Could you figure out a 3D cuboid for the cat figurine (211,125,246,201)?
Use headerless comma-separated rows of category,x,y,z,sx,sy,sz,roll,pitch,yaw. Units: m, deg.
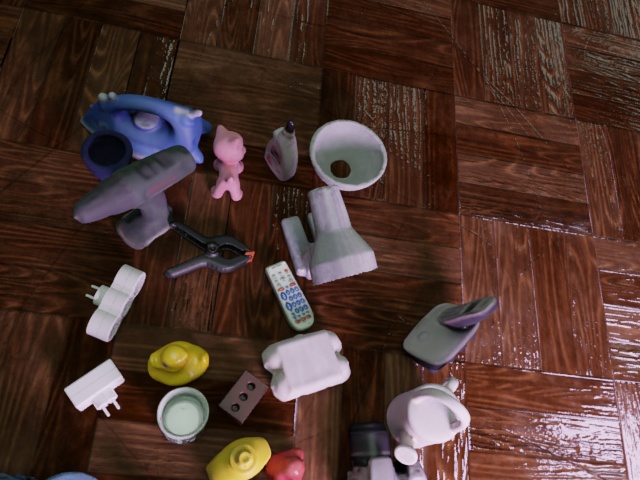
cat figurine,-0.181,-0.159,1.138,0.067,0.117,0.128,2,66,-12

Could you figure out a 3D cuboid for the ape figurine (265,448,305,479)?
ape figurine,-0.050,0.380,0.947,0.076,0.092,0.078,35,64,3

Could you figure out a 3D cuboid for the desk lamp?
desk lamp,0.010,0.004,1.059,0.118,0.213,0.203,-14,70,-18

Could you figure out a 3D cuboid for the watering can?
watering can,0.188,0.305,0.980,0.101,0.194,0.173,21,64,-3

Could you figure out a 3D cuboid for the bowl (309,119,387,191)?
bowl,0.054,-0.169,1.223,0.167,0.074,0.167,5,66,-11

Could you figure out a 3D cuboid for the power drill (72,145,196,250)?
power drill,-0.320,-0.067,1.013,0.075,0.208,0.230,43,64,8

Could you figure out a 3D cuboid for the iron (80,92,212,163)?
iron,-0.346,-0.237,1.120,0.258,0.141,0.118,12,64,-8

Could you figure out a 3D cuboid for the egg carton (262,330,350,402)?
egg carton,-0.025,0.224,1.034,0.150,0.069,0.107,-14,71,-19

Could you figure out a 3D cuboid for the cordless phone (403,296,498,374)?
cordless phone,0.245,0.165,1.060,0.094,0.185,0.148,43,64,7

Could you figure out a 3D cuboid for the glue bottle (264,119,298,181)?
glue bottle,-0.071,-0.189,1.147,0.037,0.173,0.078,-34,78,-24

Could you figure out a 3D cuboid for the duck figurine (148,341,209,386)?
duck figurine,-0.243,0.205,0.981,0.105,0.086,0.077,-2,67,-14

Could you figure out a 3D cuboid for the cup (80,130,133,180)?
cup,-0.391,-0.140,1.092,0.117,0.095,0.092,43,64,7

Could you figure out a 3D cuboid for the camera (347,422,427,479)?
camera,0.107,0.383,0.978,0.143,0.100,0.137,1,66,-13

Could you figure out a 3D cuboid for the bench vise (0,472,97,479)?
bench vise,-0.393,0.385,0.790,0.207,0.219,0.121,5,66,-11
